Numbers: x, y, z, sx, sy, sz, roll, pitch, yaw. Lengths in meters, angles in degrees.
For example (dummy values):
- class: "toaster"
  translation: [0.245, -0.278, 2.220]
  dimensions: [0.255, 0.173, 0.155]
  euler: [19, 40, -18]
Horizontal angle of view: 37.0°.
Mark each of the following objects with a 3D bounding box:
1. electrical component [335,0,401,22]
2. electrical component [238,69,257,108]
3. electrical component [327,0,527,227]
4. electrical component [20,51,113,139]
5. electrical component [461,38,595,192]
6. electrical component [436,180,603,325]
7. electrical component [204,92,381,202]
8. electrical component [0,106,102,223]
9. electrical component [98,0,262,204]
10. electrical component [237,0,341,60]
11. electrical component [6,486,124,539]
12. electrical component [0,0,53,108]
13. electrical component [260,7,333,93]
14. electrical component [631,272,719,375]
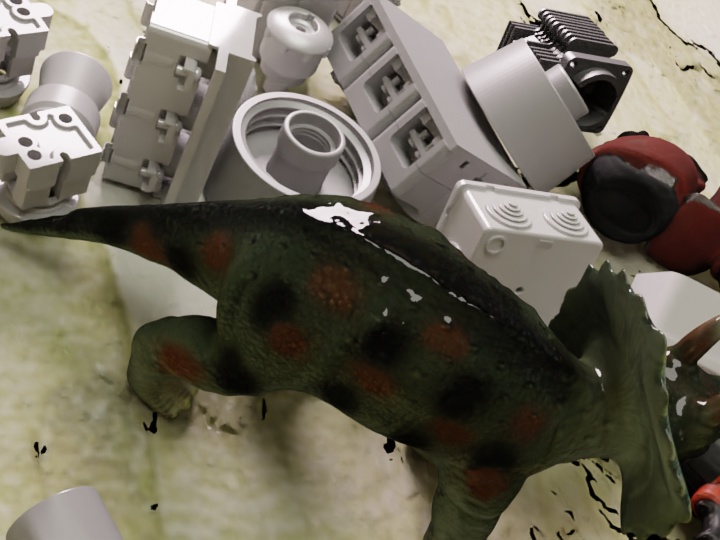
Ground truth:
- class: "electrical component"
  translation: [-0.005, -0.240, 0.854]
  dimensions: [0.061, 0.061, 0.096]
  euler: [-24, 66, -42]
- class: "electrical component"
  translation: [-0.098, -0.118, 0.712]
  dimensions: [0.035, 0.035, 0.061]
  euler: [42, 47, 12]
- class: "electrical component"
  translation: [0.039, -0.106, 0.744]
  dimensions: [0.089, 0.062, 0.150]
  euler: [22, 37, -49]
- class: "electrical component"
  translation: [-0.176, -0.097, 0.642]
  dimensions: [0.045, 0.045, 0.055]
  euler: [18, 45, -14]
- class: "electrical component"
  translation: [0.126, -0.113, 0.762]
  dimensions: [0.108, 0.060, 0.108]
  euler: [54, 13, -19]
- class: "electrical component"
  translation: [0.090, -0.001, 0.664]
  dimensions: [0.100, 0.099, 0.048]
  euler: [6, 36, -24]
- class: "electrical component"
  translation: [-0.038, -0.065, 0.677]
  dimensions: [0.108, 0.060, 0.108]
  euler: [15, 45, -16]
- class: "electrical component"
  translation: [-0.176, -0.054, 0.595]
  dimensions: [0.066, 0.055, 0.048]
  euler: [-22, 64, -41]
- class: "electrical component"
  translation: [-0.107, -0.098, 0.625]
  dimensions: [0.063, 0.121, 0.078]
  euler: [16, 45, -16]
- class: "electrical component"
  translation: [-0.051, -0.202, 0.769]
  dimensions: [0.061, 0.096, 0.061]
  euler: [8, 48, -23]
- class: "electrical component"
  translation: [-0.129, 0.141, 0.450]
  dimensions: [0.079, 0.044, 0.077]
  euler: [-17, 61, -38]
- class: "electrical component"
  translation: [-0.219, -0.131, 0.641]
  dimensions: [0.066, 0.055, 0.048]
  euler: [-19, 62, -39]
- class: "electrical component"
  translation: [-0.049, -0.147, 0.745]
  dimensions: [0.048, 0.062, 0.048]
  euler: [15, 45, -16]
- class: "electrical component"
  translation: [0.225, 0.051, 0.695]
  dimensions: [0.113, 0.078, 0.057]
  euler: [26, 85, -5]
